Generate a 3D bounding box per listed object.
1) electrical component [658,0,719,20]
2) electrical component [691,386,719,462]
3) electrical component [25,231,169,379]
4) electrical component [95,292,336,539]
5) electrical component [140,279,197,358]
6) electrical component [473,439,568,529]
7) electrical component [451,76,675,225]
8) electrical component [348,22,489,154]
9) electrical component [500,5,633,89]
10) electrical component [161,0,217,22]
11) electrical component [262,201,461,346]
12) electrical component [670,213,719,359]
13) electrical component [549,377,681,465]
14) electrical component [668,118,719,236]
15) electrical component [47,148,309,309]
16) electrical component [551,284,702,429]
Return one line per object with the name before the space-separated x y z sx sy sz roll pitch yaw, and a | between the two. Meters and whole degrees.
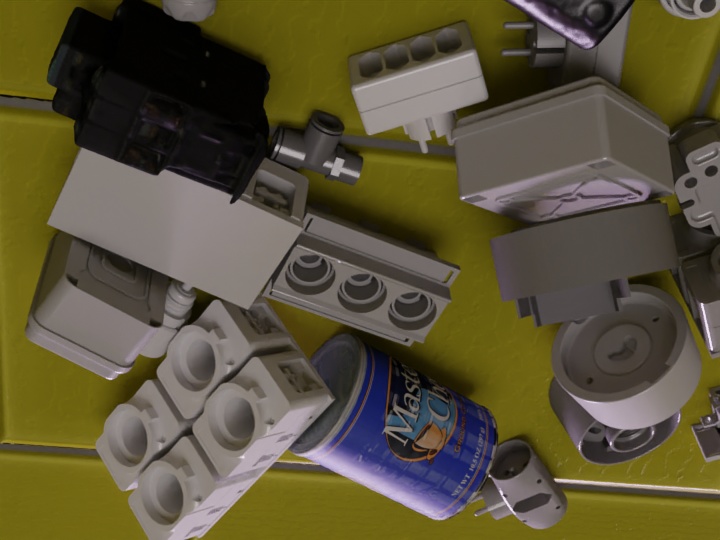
electrical component | 0.208 -0.178 0.672 0.043 0.062 0.043 -2 126 -3
electrical component | 0.328 0.130 0.920 0.081 0.042 0.063 -16 124 7
electrical component | -0.182 0.013 0.755 0.078 0.113 0.057 31 116 -24
electrical component | -0.120 0.119 0.833 0.186 0.105 0.060 -48 157 27
electrical component | -0.148 0.032 0.816 0.040 0.040 0.078 30 119 -23
electrical component | 0.133 0.197 0.956 0.079 0.043 0.077 -26 124 16
electrical component | 0.133 -0.072 0.702 0.109 0.056 0.109 -14 164 36
electrical component | 0.043 -0.112 0.718 0.083 0.047 0.075 -16 126 8
electrical component | 0.129 -0.150 0.696 0.076 0.047 0.083 -1 127 -3
electrical component | -0.105 -0.186 0.662 0.035 0.035 0.061 4 124 -6
electrical component | 0.000 0.000 0.789 0.121 0.063 0.078 20 123 -18
electrical component | 0.323 -0.019 0.770 0.186 0.105 0.060 -18 126 9
electrical component | 0.216 0.115 0.903 0.099 0.064 0.099 -10 136 -10
electrical component | 0.244 -0.071 0.757 0.058 0.057 0.078 -25 124 14
electrical component | -0.121 -0.049 0.736 0.150 0.061 0.089 24 129 -16
electrical component | 0.210 0.072 0.832 0.108 0.108 0.060 -28 130 16
